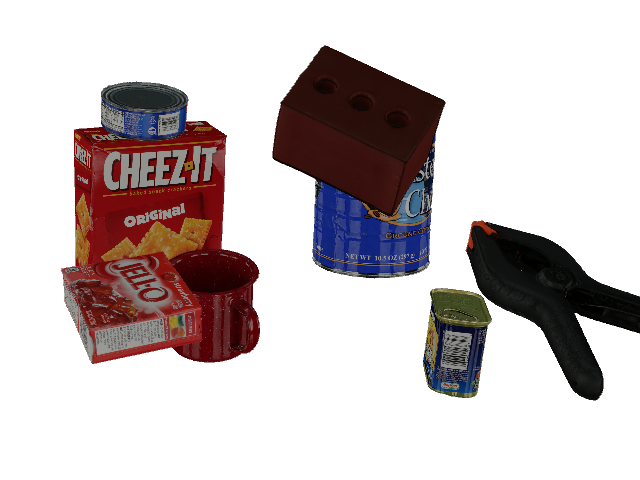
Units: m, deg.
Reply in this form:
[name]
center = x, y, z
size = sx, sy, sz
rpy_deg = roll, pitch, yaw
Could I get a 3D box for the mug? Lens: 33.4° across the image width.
[mug]
center = -0.098, 0.069, 1.030
size = 0.093, 0.081, 0.117
rpy_deg = -22, 36, -40

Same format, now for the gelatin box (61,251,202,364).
[gelatin box]
center = -0.125, 0.041, 0.703
size = 0.073, 0.030, 0.089
rpy_deg = -10, 28, -21

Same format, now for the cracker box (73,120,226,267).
[cracker box]
center = -0.196, -0.023, 1.233
size = 0.163, 0.214, 0.072
rpy_deg = -8, 24, -30

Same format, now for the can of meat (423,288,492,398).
[can of meat]
center = 0.140, 0.106, 1.109
size = 0.057, 0.084, 0.102
rpy_deg = 6, 15, -1

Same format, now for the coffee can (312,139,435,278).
[coffee can]
center = 0.046, -0.050, 0.910
size = 0.103, 0.140, 0.103
rpy_deg = 1, 16, -1

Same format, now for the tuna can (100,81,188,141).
[tuna can]
center = -0.175, -0.129, 1.061
size = 0.086, 0.034, 0.086
rpy_deg = 6, 25, -3

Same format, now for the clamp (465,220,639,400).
[clamp]
center = 0.178, 0.039, 0.762
size = 0.120, 0.039, 0.172
rpy_deg = -10, 43, -33

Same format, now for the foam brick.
[foam brick]
center = 0.020, -0.061, 0.589
size = 0.078, 0.053, 0.051
rpy_deg = 26, -31, 12
